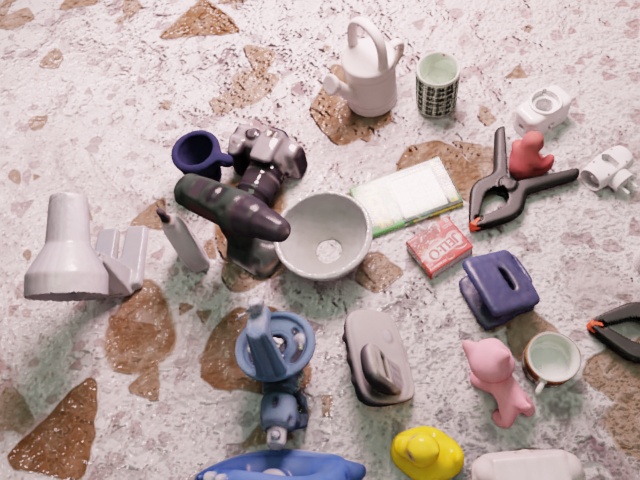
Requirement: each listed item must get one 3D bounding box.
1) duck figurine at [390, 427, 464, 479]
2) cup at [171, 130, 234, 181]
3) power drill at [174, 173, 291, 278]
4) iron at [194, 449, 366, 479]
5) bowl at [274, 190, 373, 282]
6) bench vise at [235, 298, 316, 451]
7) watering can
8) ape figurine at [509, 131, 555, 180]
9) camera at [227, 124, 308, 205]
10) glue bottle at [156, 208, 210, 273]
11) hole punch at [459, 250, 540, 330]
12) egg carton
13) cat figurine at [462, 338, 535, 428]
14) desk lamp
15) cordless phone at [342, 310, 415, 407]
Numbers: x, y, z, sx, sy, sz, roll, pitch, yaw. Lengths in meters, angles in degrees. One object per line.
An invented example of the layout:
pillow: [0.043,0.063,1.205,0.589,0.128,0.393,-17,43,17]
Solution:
duck figurine: [0.150,0.297,0.801,0.104,0.086,0.077,8,66,13]
cup: [-0.206,-0.141,1.068,0.117,0.095,0.092,13,67,15]
power drill: [-0.125,-0.020,0.932,0.229,0.209,0.076,27,71,20]
iron: [-0.072,0.340,0.784,0.258,0.142,0.118,3,64,10]
bowl: [0.009,0.003,0.975,0.167,0.075,0.167,-4,64,7]
bench vise: [-0.056,0.179,0.817,0.121,0.220,0.207,-22,63,-2]
watering can: [0.085,-0.320,1.054,0.100,0.194,0.173,24,70,20]
ape figurine: [0.362,-0.151,0.985,0.076,0.092,0.077,-33,64,-8]
camera: [-0.114,-0.135,1.047,0.143,0.101,0.137,19,68,17]
glue bottle: [-0.237,-0.009,0.964,0.037,0.173,0.078,-29,63,-5]
hole punch: [0.279,0.068,0.891,0.101,0.091,0.108,-25,63,-3]
egg carton: [0.283,0.338,0.769,0.150,0.069,0.107,-8,63,5]
cat figurine: [0.257,0.195,0.817,0.067,0.118,0.127,-29,63,-6]
desk lamp: [-0.384,0.028,0.946,0.118,0.214,0.203,-6,63,7]
cordless phone: [0.079,0.158,0.825,0.094,0.185,0.147,-17,63,1]
